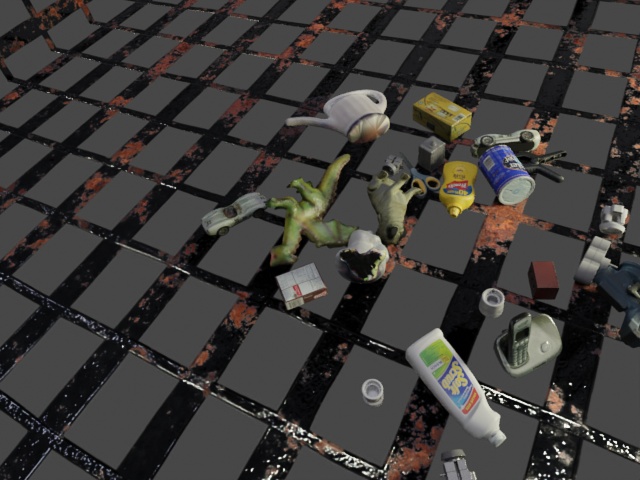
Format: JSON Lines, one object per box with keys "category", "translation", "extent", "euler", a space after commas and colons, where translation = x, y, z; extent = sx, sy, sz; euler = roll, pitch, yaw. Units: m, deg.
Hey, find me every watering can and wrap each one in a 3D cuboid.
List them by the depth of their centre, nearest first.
{"category": "watering can", "translation": [0.077, -0.394, 1.685], "extent": [0.349, 0.101, 0.229], "euler": [-25, 51, -14]}

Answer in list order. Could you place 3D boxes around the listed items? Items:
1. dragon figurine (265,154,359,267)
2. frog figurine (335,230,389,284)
{"category": "dragon figurine", "translation": [0.004, -0.073, 1.452], "extent": [0.414, 0.120, 0.245], "euler": [-37, 71, -19]}
{"category": "frog figurine", "translation": [0.106, 0.041, 1.335], "extent": [0.137, 0.121, 0.161], "euler": [-19, 13, 4]}
